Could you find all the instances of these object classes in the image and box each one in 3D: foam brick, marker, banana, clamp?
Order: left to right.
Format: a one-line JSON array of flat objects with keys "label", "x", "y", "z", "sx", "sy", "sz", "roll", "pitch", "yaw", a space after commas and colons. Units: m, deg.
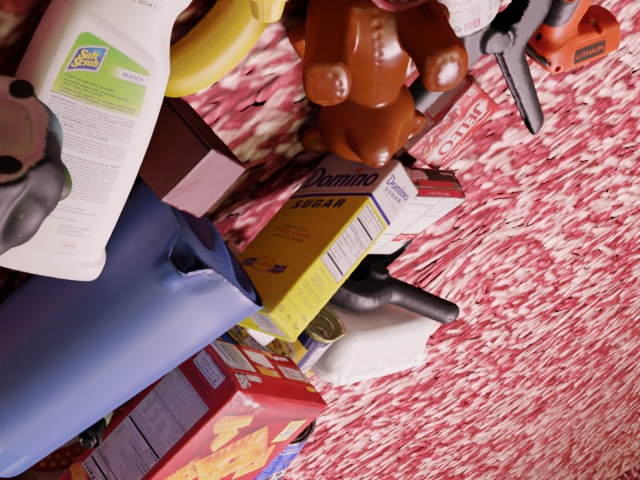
[{"label": "marker", "x": -0.174, "y": 0.130, "z": 0.879, "sx": 0.020, "sy": 0.020, "sz": 0.121, "roll": -55, "pitch": -169, "yaw": 27}, {"label": "foam brick", "x": -0.101, "y": -0.063, "z": 0.751, "sx": 0.051, "sy": 0.078, "sz": 0.053, "roll": -46, "pitch": 152, "yaw": 8}, {"label": "banana", "x": -0.055, "y": -0.161, "z": 0.705, "sx": 0.198, "sy": 0.037, "sz": 0.069, "roll": -49, "pitch": 152, "yaw": 17}, {"label": "clamp", "x": 0.053, "y": 0.032, "z": 1.087, "sx": 0.171, "sy": 0.120, "sz": 0.039, "roll": 10, "pitch": 122, "yaw": -30}, {"label": "clamp", "x": 0.153, "y": -0.171, "z": 0.914, "sx": 0.164, "sy": 0.036, "sz": 0.210, "roll": 1, "pitch": 127, "yaw": -28}]

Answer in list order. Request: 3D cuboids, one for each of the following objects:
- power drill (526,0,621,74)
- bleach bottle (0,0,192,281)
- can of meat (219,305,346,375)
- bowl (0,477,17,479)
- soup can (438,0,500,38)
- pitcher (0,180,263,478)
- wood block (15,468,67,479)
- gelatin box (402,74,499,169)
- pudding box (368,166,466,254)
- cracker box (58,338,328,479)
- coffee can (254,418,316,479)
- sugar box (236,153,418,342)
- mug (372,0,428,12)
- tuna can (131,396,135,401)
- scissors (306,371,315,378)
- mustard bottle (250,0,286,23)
[{"label": "power drill", "x": 0.258, "y": -0.248, "z": 0.946, "sx": 0.184, "sy": 0.057, "sz": 0.188, "roll": -21, "pitch": 145, "yaw": -26}, {"label": "bleach bottle", "x": -0.139, "y": -0.090, "z": 0.668, "sx": 0.102, "sy": 0.068, "sz": 0.251, "roll": 13, "pitch": 123, "yaw": -34}, {"label": "can of meat", "x": -0.041, "y": 0.085, "z": 1.018, "sx": 0.084, "sy": 0.102, "sz": 0.057, "roll": -51, "pitch": 168, "yaw": 25}, {"label": "bowl", "x": -0.288, "y": 0.247, "z": 0.923, "sx": 0.055, "sy": 0.162, "sz": 0.162, "roll": -47, "pitch": 165, "yaw": -47}, {"label": "soup can", "x": 0.102, "y": -0.208, "z": 0.797, "sx": 0.068, "sy": 0.068, "sz": 0.102, "roll": -34, "pitch": 153, "yaw": -11}, {"label": "pitcher", "x": -0.173, "y": 0.068, "z": 0.820, "sx": 0.243, "sy": 0.145, "sz": 0.149, "roll": -37, "pitch": 141, "yaw": 3}, {"label": "wood block", "x": -0.190, "y": 0.202, "z": 1.022, "sx": 0.205, "sy": 0.090, "sz": 0.091, "roll": -17, "pitch": 144, "yaw": -36}, {"label": "gelatin box", "x": 0.119, "y": -0.112, "z": 1.002, "sx": 0.089, "sy": 0.030, "sz": 0.073, "roll": -46, "pitch": 152, "yaw": 12}, {"label": "pudding box", "x": 0.072, "y": -0.027, "z": 1.032, "sx": 0.114, "sy": 0.039, "sz": 0.089, "roll": -39, "pitch": 155, "yaw": 33}, {"label": "cracker box", "x": -0.115, "y": 0.187, "z": 0.919, "sx": 0.214, "sy": 0.072, "sz": 0.164, "roll": -47, "pitch": 152, "yaw": 9}, {"label": "coffee can", "x": -0.080, "y": 0.231, "z": 1.186, "sx": 0.102, "sy": 0.103, "sz": 0.140, "roll": -8, "pitch": 139, "yaw": -46}, {"label": "sugar box", "x": -0.006, "y": 0.001, "z": 0.895, "sx": 0.176, "sy": 0.094, "sz": 0.048, "roll": -52, "pitch": 127, "yaw": -21}, {"label": "mug", "x": 0.056, "y": -0.218, "z": 0.709, "sx": 0.117, "sy": 0.081, "sz": 0.093, "roll": -29, "pitch": 151, "yaw": -20}, {"label": "tuna can", "x": -0.154, "y": 0.114, "z": 0.994, "sx": 0.086, "sy": 0.034, "sz": 0.086, "roll": -30, "pitch": 151, "yaw": -19}, {"label": "scissors", "x": -0.048, "y": 0.172, "z": 1.233, "sx": 0.202, "sy": 0.016, "sz": 0.096, "roll": -45, "pitch": 151, "yaw": 9}, {"label": "mustard bottle", "x": -0.027, "y": -0.212, "z": 0.609, "sx": 0.096, "sy": 0.058, "sz": 0.192, "roll": -25, "pitch": 139, "yaw": -29}]
